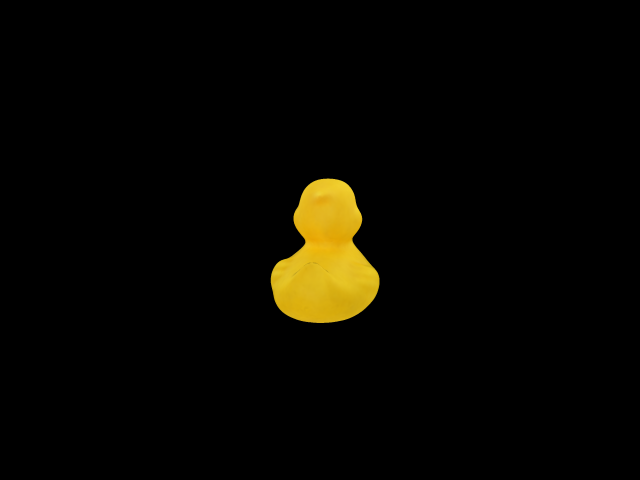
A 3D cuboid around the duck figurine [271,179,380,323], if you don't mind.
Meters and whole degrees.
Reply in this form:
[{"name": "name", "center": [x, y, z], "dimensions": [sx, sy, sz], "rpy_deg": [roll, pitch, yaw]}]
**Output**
[{"name": "duck figurine", "center": [0.004, 0.001, 0.400], "dimensions": [0.077, 0.086, 0.104], "rpy_deg": [4, 20, 11]}]
